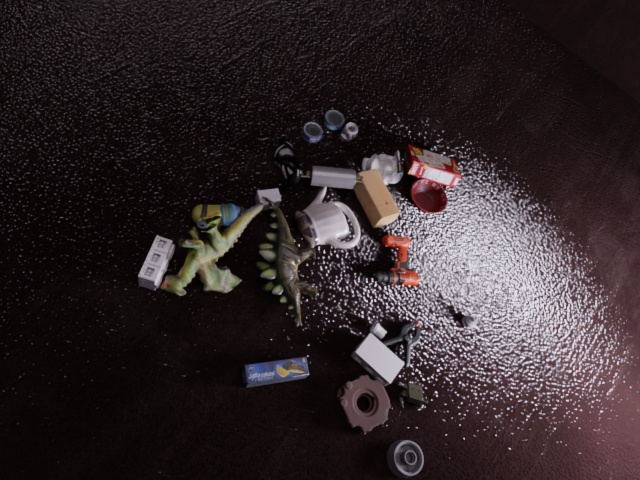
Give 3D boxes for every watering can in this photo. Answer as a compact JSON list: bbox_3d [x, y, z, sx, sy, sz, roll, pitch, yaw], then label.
[{"bbox_3d":[0.006,-0.096,1.905,0.226,0.101,0.354,-15,56,-24],"label":"watering can"}]

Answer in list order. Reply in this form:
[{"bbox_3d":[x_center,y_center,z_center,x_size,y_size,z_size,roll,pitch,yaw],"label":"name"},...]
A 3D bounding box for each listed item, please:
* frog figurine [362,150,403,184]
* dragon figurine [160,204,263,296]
[{"bbox_3d":[0.254,-0.287,2.092,0.159,0.121,0.139,-9,71,18],"label":"frog figurine"},{"bbox_3d":[-0.334,0.055,1.701,0.414,0.122,0.240,-23,106,-24],"label":"dragon figurine"}]
